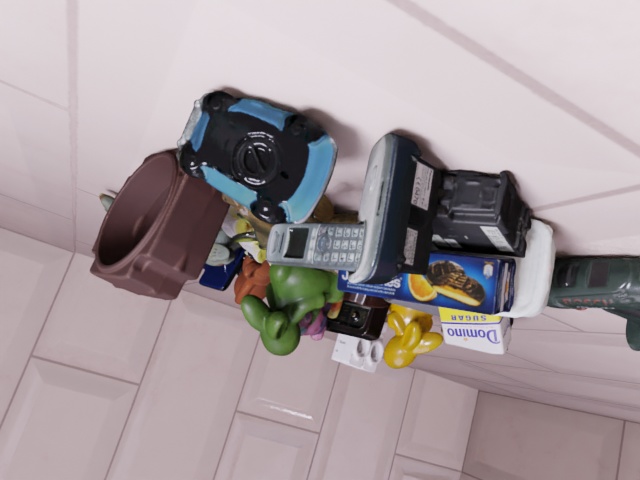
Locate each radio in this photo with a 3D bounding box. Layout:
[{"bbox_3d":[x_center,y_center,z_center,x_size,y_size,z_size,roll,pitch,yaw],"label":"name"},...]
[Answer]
[{"bbox_3d":[0.040,0.143,1.217,0.230,0.131,0.073,6,164,37],"label":"radio"}]

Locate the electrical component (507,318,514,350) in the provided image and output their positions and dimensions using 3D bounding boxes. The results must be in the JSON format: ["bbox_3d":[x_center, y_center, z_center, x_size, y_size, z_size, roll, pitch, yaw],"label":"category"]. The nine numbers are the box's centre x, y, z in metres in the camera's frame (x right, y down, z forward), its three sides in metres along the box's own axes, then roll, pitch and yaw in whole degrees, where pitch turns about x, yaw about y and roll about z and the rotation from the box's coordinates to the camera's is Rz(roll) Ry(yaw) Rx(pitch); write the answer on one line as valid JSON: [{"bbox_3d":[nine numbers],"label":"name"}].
[{"bbox_3d":[0.281,0.109,0.842,0.048,0.119,0.074,10,167,25],"label":"electrical component"}]

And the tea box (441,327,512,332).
[{"bbox_3d":[0.322,0.166,1.111,0.098,0.068,0.169,16,166,3],"label":"tea box"}]

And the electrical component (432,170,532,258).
[{"bbox_3d":[0.153,-0.029,0.594,0.134,0.058,0.114,7,161,35],"label":"electrical component"}]

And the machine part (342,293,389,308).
[{"bbox_3d":[0.053,0.077,1.009,0.179,0.056,0.179,17,-175,-1],"label":"machine part"}]

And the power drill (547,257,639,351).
[{"bbox_3d":[0.382,0.080,0.723,0.207,0.086,0.232,30,160,-18],"label":"power drill"}]

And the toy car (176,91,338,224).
[{"bbox_3d":[-0.060,-0.083,0.557,0.162,0.109,0.103,23,-175,10],"label":"toy car"}]

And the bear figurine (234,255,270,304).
[{"bbox_3d":[-0.106,0.081,1.100,0.132,0.120,0.196,38,148,-5],"label":"bear figurine"}]

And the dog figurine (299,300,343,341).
[{"bbox_3d":[-0.027,0.124,1.072,0.109,0.191,0.219,29,169,14],"label":"dog figurine"}]

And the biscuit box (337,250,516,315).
[{"bbox_3d":[0.117,0.041,0.628,0.203,0.062,0.059,5,-179,37],"label":"biscuit box"}]

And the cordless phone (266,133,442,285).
[{"bbox_3d":[0.023,-0.029,0.562,0.184,0.146,0.088,2,169,40],"label":"cordless phone"}]

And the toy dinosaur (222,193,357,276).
[{"bbox_3d":[-0.002,-0.002,0.798,0.199,0.105,0.471,16,173,35],"label":"toy dinosaur"}]

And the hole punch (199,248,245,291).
[{"bbox_3d":[-0.234,0.037,1.181,0.142,0.116,0.092,4,145,48],"label":"hole punch"}]

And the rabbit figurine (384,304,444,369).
[{"bbox_3d":[0.200,0.204,1.185,0.122,0.173,0.162,28,167,-22],"label":"rabbit figurine"}]

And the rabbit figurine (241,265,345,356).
[{"bbox_3d":[-0.049,0.117,0.883,0.121,0.170,0.159,21,-173,26],"label":"rabbit figurine"}]

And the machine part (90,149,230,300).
[{"bbox_3d":[-0.226,-0.025,0.752,0.201,0.201,0.087,1,156,47],"label":"machine part"}]

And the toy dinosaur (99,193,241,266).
[{"bbox_3d":[-0.258,-0.003,1.070,0.405,0.131,0.192,8,-178,5],"label":"toy dinosaur"}]

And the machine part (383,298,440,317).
[{"bbox_3d":[0.196,0.090,0.931,0.243,0.079,0.079,18,166,-20],"label":"machine part"}]

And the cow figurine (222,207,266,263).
[{"bbox_3d":[-0.117,-0.011,0.910,0.098,0.068,0.167,26,160,36],"label":"cow figurine"}]
